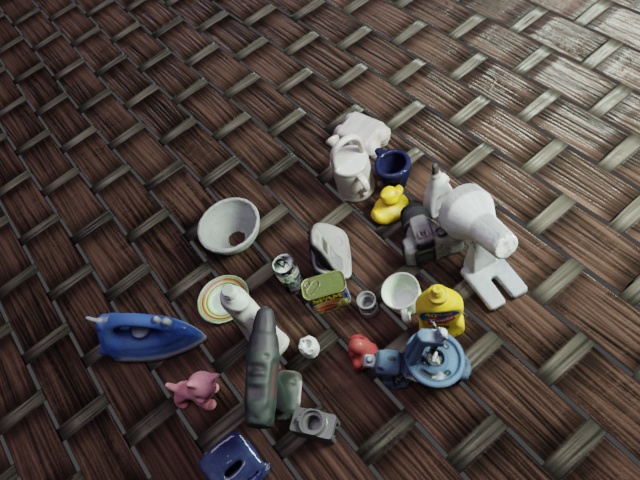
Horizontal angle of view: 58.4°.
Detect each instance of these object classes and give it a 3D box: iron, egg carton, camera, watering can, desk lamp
[{"bbox_3d":[-0.409,0.207,1.338,0.258,0.142,0.118,-5,57,12],"label":"iron"},{"bbox_3d":[0.112,-0.286,1.560,0.150,0.069,0.107,28,69,28],"label":"egg carton"},{"bbox_3d":[0.249,-0.029,1.340,0.143,0.101,0.136,-17,55,4],"label":"camera"},{"bbox_3d":[0.070,-0.194,1.436,0.172,0.194,0.101,31,70,29],"label":"watering can"},{"bbox_3d":[0.351,0.009,1.219,0.118,0.214,0.202,-30,55,-5],"label":"desk lamp"}]

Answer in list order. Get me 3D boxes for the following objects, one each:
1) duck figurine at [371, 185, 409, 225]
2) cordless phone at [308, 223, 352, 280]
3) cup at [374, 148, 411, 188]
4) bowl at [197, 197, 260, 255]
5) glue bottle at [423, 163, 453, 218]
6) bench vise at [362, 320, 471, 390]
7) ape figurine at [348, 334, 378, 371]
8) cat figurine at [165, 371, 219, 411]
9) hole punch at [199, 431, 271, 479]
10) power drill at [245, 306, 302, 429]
[{"bbox_3d":[0.168,-0.094,1.412,0.104,0.086,0.077,-37,56,-10],"label":"duck figurine"},{"bbox_3d":[0.012,0.005,1.329,0.094,0.185,0.147,-12,56,8],"label":"cordless phone"},{"bbox_3d":[0.181,-0.176,1.456,0.092,0.095,0.117,-35,56,-8],"label":"cup"},{"bbox_3d":[-0.226,-0.023,1.478,0.167,0.075,0.167,-7,57,11],"label":"bowl"},{"bbox_3d":[0.277,-0.124,1.349,0.078,0.173,0.037,-34,56,-8],"label":"glue bottle"},{"bbox_3d":[0.187,0.235,1.113,0.207,0.220,0.121,-20,55,2],"label":"bench vise"},{"bbox_3d":[0.084,0.234,1.219,0.076,0.092,0.078,7,60,19],"label":"ape figurine"},{"bbox_3d":[-0.272,0.321,1.242,0.127,0.118,0.067,-2,57,14],"label":"cat figurine"},{"bbox_3d":[-0.170,0.454,1.146,0.109,0.091,0.100,-40,57,-12],"label":"hole punch"},{"bbox_3d":[-0.099,0.278,1.169,0.075,0.209,0.229,-5,57,12],"label":"power drill"}]
